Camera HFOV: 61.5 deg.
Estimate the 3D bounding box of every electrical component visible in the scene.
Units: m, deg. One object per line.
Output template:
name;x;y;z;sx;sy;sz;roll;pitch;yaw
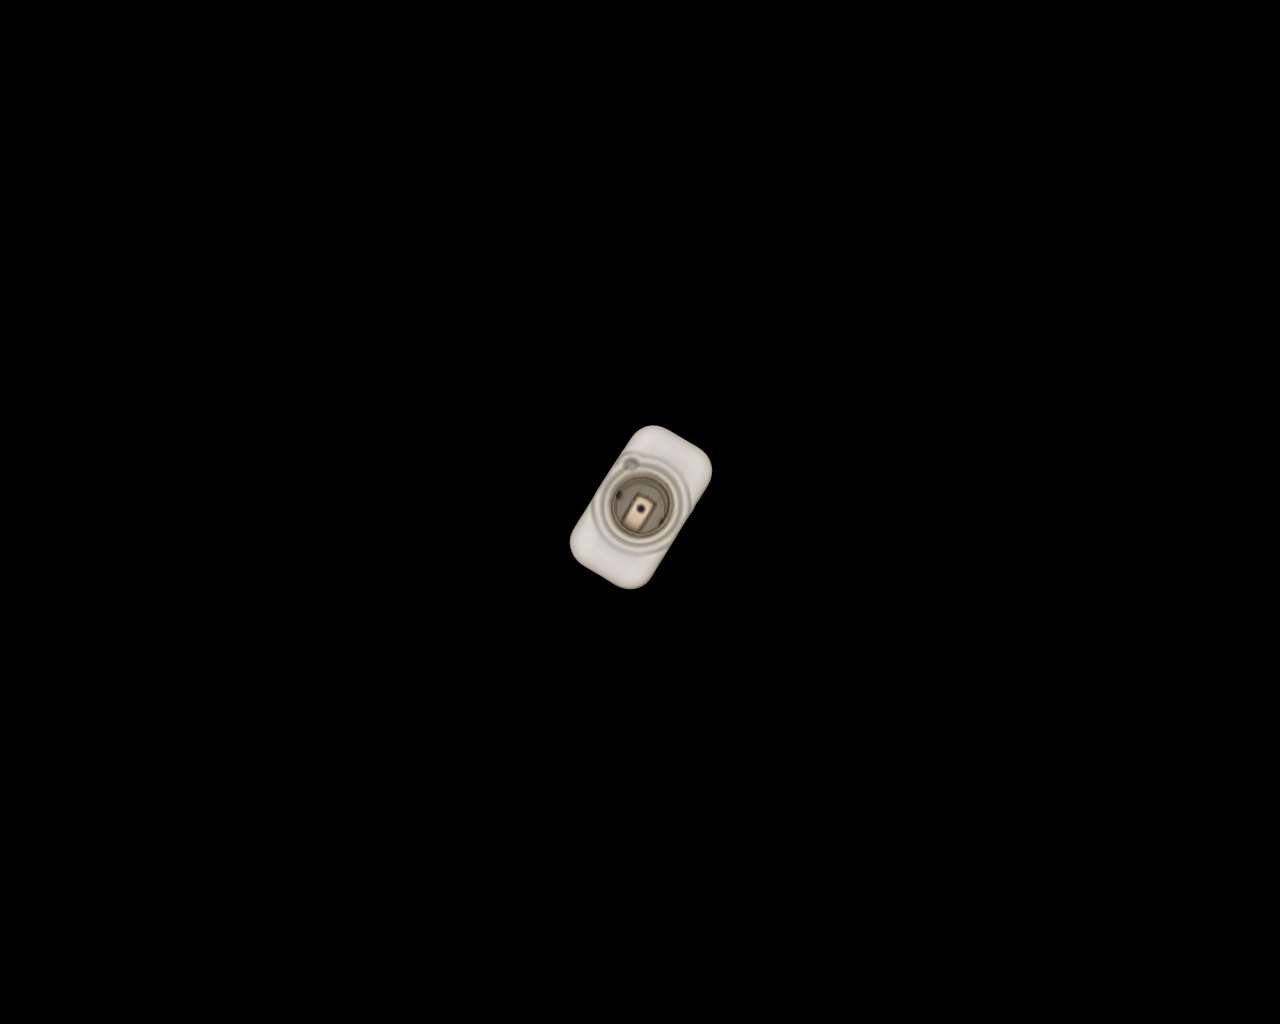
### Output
electrical component;0.001;-0.003;0.650;0.054;0.095;0.059;32;-4;2
